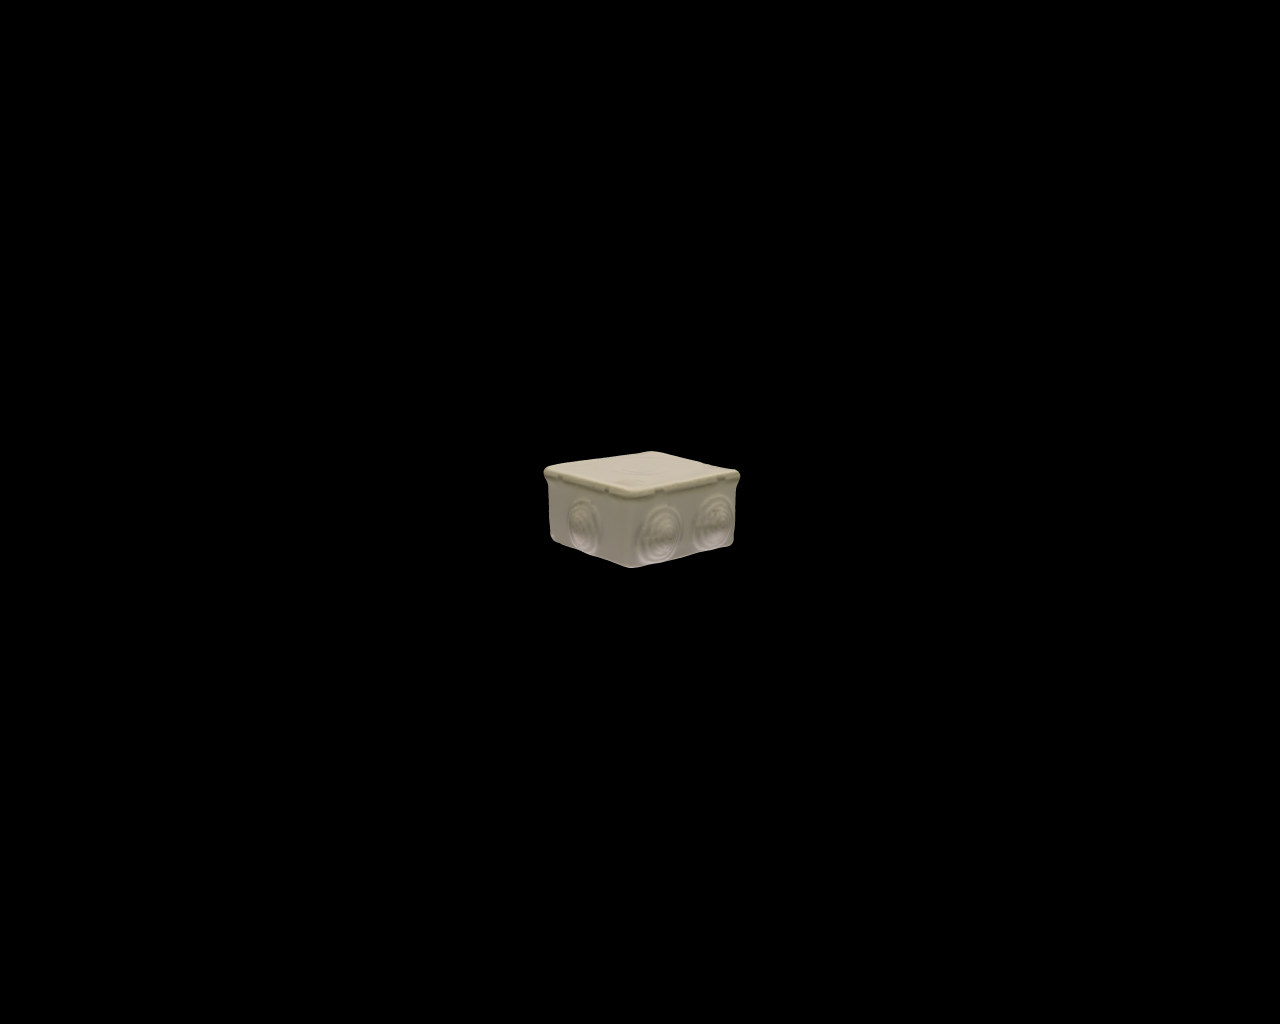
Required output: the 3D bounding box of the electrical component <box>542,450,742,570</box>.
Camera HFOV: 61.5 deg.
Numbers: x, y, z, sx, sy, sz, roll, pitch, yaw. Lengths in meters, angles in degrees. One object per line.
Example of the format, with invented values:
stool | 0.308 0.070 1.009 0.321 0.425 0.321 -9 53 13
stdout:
electrical component | 0.001 -0.003 0.650 0.100 0.048 0.100 -11 18 -37
